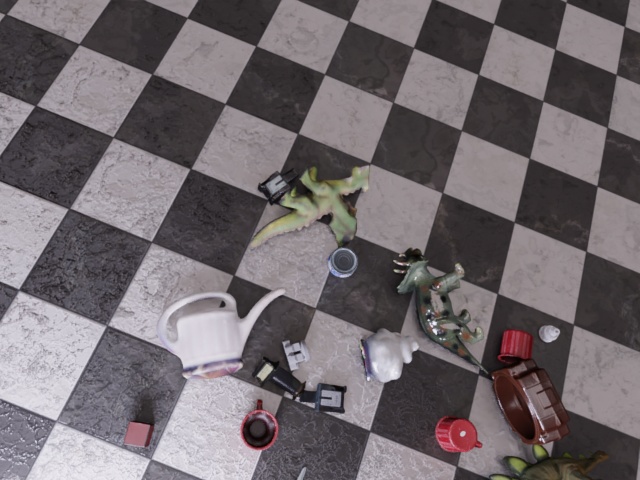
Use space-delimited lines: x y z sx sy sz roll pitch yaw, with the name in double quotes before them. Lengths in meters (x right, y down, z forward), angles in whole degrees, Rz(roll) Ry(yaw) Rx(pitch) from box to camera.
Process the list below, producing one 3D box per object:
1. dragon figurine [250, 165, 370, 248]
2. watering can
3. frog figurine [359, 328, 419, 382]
"dragon figurine" 0.005 -0.076 1.516 0.242 0.121 0.414 37 78 -4
"watering can" -0.245 0.239 1.349 0.348 0.102 0.227 -8 73 -11
"frog figurine" 0.194 0.307 1.391 0.159 0.120 0.140 -12 54 -1
